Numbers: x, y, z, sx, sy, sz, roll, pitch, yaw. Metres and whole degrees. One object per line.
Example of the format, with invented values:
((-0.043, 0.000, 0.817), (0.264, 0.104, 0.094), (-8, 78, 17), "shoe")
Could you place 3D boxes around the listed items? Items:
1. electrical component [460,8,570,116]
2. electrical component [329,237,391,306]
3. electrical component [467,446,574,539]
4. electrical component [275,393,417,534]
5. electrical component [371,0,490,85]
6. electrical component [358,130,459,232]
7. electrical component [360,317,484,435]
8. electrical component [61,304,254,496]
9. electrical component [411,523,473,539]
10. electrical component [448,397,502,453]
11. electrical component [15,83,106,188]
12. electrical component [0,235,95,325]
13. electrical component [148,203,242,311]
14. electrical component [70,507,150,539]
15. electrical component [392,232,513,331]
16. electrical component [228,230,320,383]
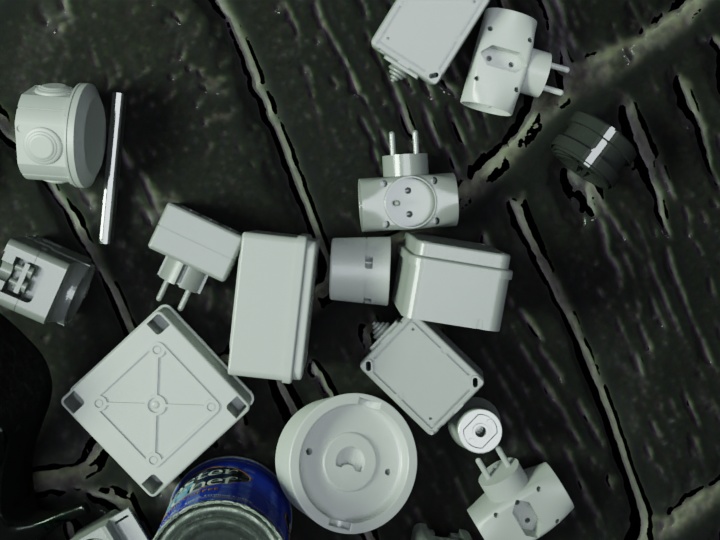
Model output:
((0.129, -0.162, 0.864), (0.079, 0.043, 0.077), (15, 92, -5), "electrical component")
((0.000, 0.000, 0.861), (0.047, 0.055, 0.055), (2, 93, 0), "electrical component")
((0.123, 0.181, 0.880), (0.077, 0.043, 0.079), (-31, 103, -1), "electrical component")
((-0.016, 0.152, 0.860), (0.108, 0.060, 0.108), (2, 84, -23), "electrical component")
((0.051, -0.191, 0.853), (0.062, 0.061, 0.096), (32, 99, -4), "electrical component")
((0.037, -0.072, 0.863), (0.077, 0.044, 0.079), (-4, 94, -3), "electrical component")
((0.046, 0.075, 0.866), (0.096, 0.061, 0.061), (44, 96, 2), "electrical component")
((-0.159, 0.102, 0.855), (0.109, 0.056, 0.108), (-43, 94, 0), "electrical component")
((0.063, 0.261, 0.877), (0.050, 0.056, 0.089), (10, 93, -4), "electrical component")
((0.094, 0.126, 0.865), (0.044, 0.065, 0.044), (0, 88, 2), "electrical component")
((-0.229, -0.105, 0.829), (0.051, 0.080, 0.080), (4, 93, 2), "electrical component")
((-0.242, 0.008, 0.829), (0.056, 0.089, 0.050), (24, 92, -4), "electrical component")
((-0.136, -0.006, 0.855), (0.066, 0.047, 0.076), (25, 92, -4), "electrical component")
((-0.186, 0.257, 0.859), (0.079, 0.063, 0.121), (-30, 94, -1), "electrical component")
((0.069, 0.007, 0.836), (0.078, 0.113, 0.057), (9, 95, -4), "electrical component")
((-0.066, 0.025, 0.831), (0.056, 0.108, 0.108), (6, 93, -1), "electrical component")
